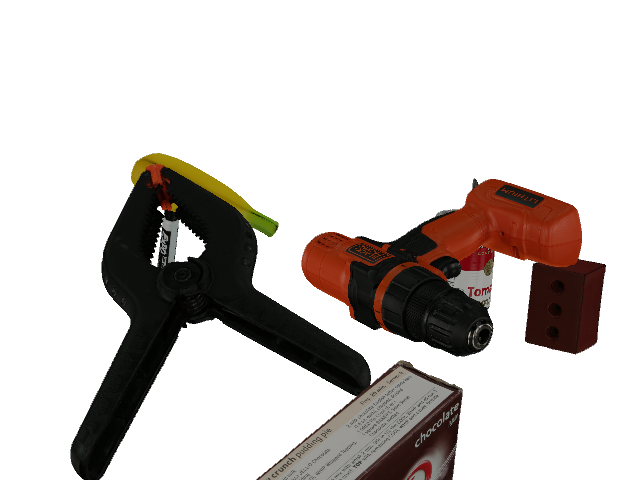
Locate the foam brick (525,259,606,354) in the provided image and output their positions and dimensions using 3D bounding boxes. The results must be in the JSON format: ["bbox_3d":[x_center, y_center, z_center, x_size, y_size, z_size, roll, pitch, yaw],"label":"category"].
[{"bbox_3d":[0.224,0.058,0.979,0.053,0.078,0.051,12,17,34],"label":"foam brick"}]

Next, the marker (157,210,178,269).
[{"bbox_3d":[-0.167,-0.002,1.174,0.020,0.121,0.020,8,43,-7],"label":"marker"}]

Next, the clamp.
[{"bbox_3d":[-0.066,0.032,0.624,0.164,0.210,0.036,-11,-41,-2],"label":"clamp"}]

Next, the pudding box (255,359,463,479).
[{"bbox_3d":[0.014,0.118,0.459,0.039,0.090,0.113,25,41,30],"label":"pudding box"}]

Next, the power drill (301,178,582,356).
[{"bbox_3d":[0.105,0.016,0.796,0.187,0.057,0.185,-20,29,-32],"label":"power drill"}]

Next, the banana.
[{"bbox_3d":[-0.110,-0.038,0.828,0.069,0.037,0.198,42,-10,-35],"label":"banana"}]

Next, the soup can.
[{"bbox_3d":[0.158,0.023,1.180,0.068,0.102,0.068,2,15,-1],"label":"soup can"}]
